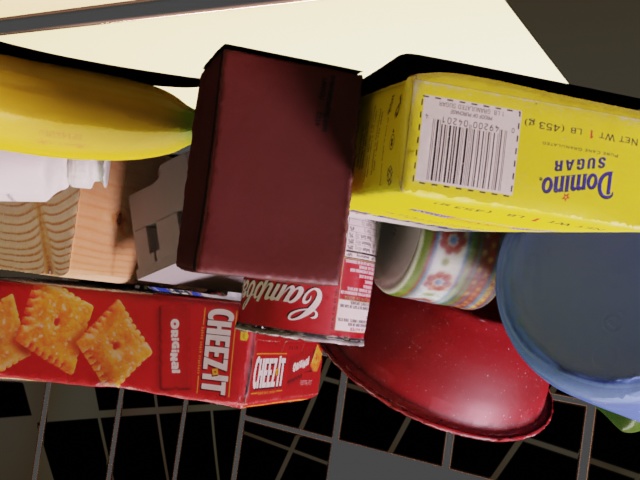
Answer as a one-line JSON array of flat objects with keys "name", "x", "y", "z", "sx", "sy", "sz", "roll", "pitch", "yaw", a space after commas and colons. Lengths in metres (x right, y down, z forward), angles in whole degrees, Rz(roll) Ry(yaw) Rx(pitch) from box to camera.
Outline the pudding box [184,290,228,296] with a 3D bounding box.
[{"name": "pudding box", "x": -0.118, "y": -0.007, "z": 0.844, "sx": 0.114, "sy": 0.090, "sz": 0.039, "roll": 7, "pitch": 175, "yaw": 31}]

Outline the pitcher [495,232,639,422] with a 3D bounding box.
[{"name": "pitcher", "x": 0.188, "y": 0.035, "z": 0.547, "sx": 0.145, "sy": 0.149, "sz": 0.242, "roll": 54, "pitch": -164, "yaw": 25}]

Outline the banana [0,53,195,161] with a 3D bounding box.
[{"name": "banana", "x": -0.132, "y": -0.061, "z": 0.412, "sx": 0.197, "sy": 0.037, "sz": 0.070, "roll": 8, "pitch": 159, "yaw": -25}]

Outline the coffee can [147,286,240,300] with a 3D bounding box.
[{"name": "coffee can", "x": -0.113, "y": 0.012, "z": 1.060, "sx": 0.102, "sy": 0.103, "sz": 0.141, "roll": 10, "pitch": 177, "yaw": -32}]

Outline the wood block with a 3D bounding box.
[{"name": "wood block", "x": -0.147, "y": -0.018, "z": 0.709, "sx": 0.090, "sy": 0.091, "sz": 0.206, "roll": 6, "pitch": 176, "yaw": 17}]

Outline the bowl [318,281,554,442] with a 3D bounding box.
[{"name": "bowl", "x": 0.076, "y": 0.046, "z": 0.634, "sx": 0.162, "sy": 0.055, "sz": 0.162, "roll": 20, "pitch": -156, "yaw": -9}]

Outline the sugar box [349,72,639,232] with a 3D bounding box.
[{"name": "sugar box", "x": 0.048, "y": -0.028, "z": 0.428, "sx": 0.093, "sy": 0.048, "sz": 0.176, "roll": 9, "pitch": 176, "yaw": -14}]

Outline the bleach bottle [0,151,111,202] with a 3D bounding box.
[{"name": "bleach bottle", "x": -0.239, "y": -0.054, "z": 0.571, "sx": 0.250, "sy": 0.068, "sz": 0.102, "roll": 5, "pitch": -177, "yaw": -6}]

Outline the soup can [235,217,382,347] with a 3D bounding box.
[{"name": "soup can", "x": -0.004, "y": 0.001, "z": 0.557, "sx": 0.068, "sy": 0.102, "sz": 0.068, "roll": 8, "pitch": 177, "yaw": 0}]

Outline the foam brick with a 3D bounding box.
[{"name": "foam brick", "x": -0.019, "y": -0.023, "z": 0.387, "sx": 0.053, "sy": 0.078, "sz": 0.051, "roll": 9, "pitch": 176, "yaw": -15}]

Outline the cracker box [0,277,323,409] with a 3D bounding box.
[{"name": "cracker box", "x": -0.120, "y": 0.070, "z": 0.743, "sx": 0.214, "sy": 0.072, "sz": 0.164, "roll": 5, "pitch": 176, "yaw": 17}]
